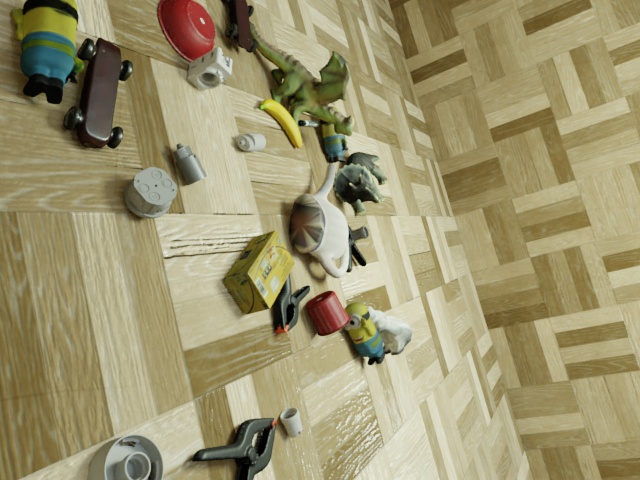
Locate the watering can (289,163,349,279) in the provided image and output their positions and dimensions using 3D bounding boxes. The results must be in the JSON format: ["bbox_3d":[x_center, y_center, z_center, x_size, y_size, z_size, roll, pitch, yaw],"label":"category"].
[{"bbox_3d":[0.004,-0.070,1.390,0.223,0.103,0.353,21,56,-56],"label":"watering can"}]

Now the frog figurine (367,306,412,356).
[{"bbox_3d":[0.196,0.256,1.541,0.159,0.123,0.137,60,-5,-4],"label":"frog figurine"}]

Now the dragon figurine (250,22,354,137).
[{"bbox_3d":[-0.026,-0.454,1.443,0.404,0.241,0.125,60,33,-25],"label":"dragon figurine"}]
